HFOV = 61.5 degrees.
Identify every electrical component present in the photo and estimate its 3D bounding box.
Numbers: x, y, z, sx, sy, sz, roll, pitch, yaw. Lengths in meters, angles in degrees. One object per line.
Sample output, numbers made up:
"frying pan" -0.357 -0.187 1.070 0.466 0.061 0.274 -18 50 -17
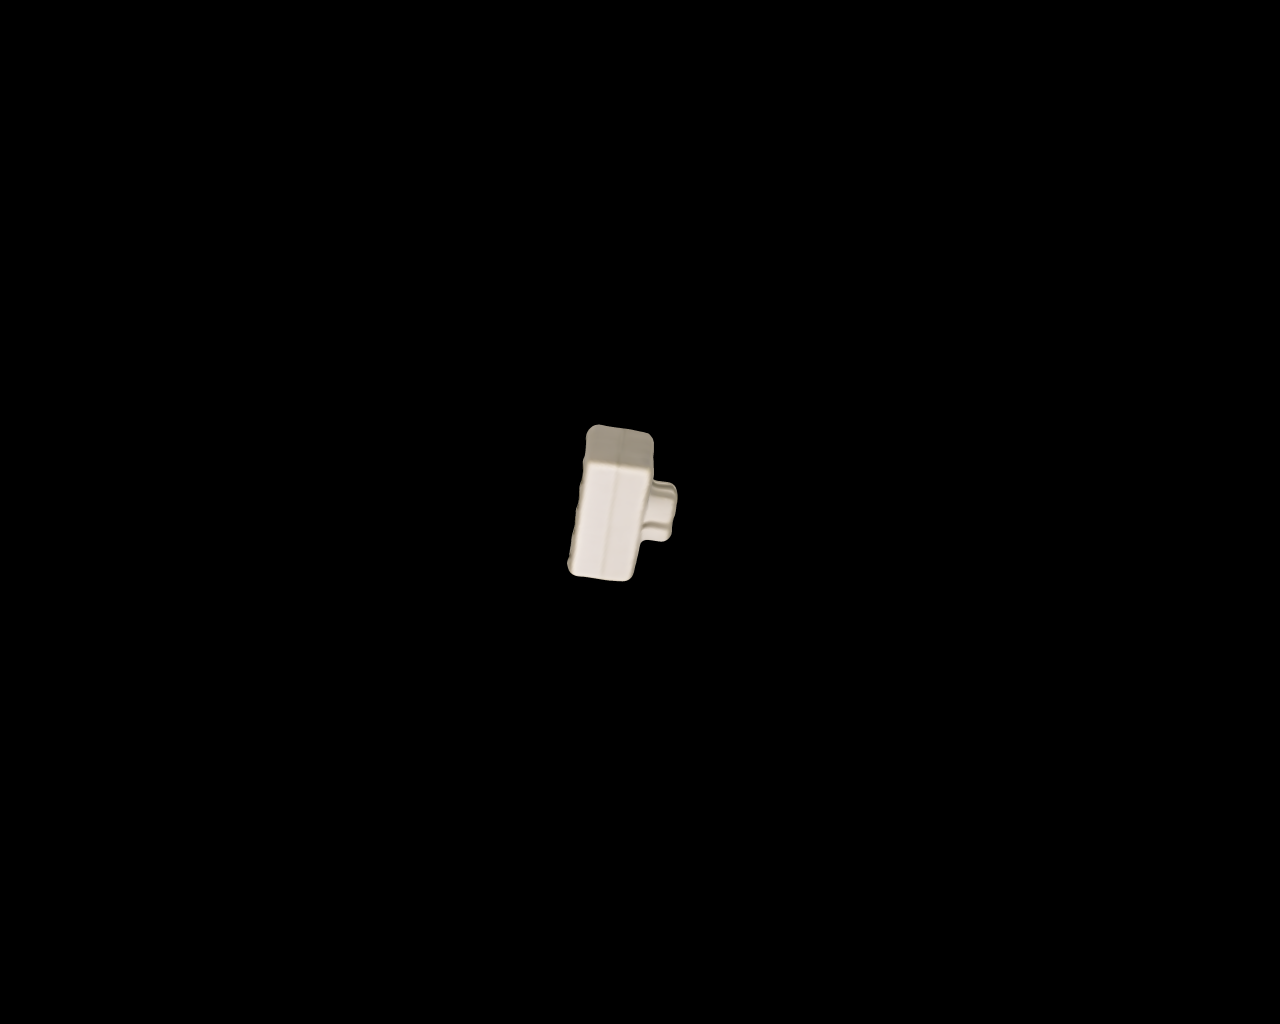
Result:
"electrical component" 0.001 -0.003 0.650 0.076 0.083 0.047 7 32 -5
